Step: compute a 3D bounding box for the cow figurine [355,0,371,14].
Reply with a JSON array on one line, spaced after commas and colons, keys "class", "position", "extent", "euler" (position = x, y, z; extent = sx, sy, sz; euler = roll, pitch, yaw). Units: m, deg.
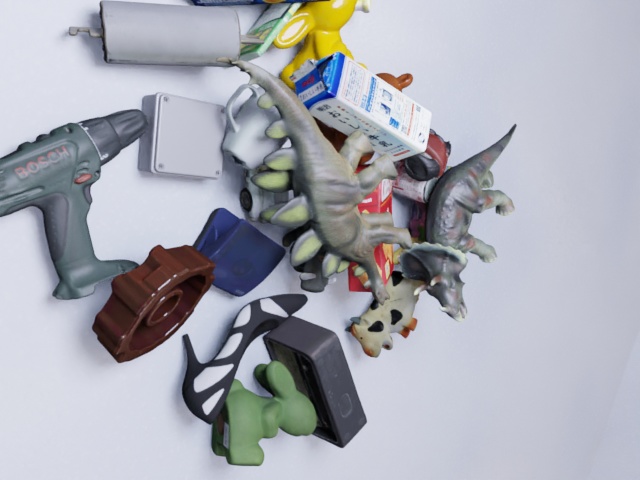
[{"class": "cow figurine", "position": [0.030, -0.427, 0.859], "extent": [0.167, 0.098, 0.068], "euler": [35, 56, -74]}]

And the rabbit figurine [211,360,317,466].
[{"class": "rabbit figurine", "position": [-0.089, 0.287, 0.905], "extent": [0.170, 0.121, 0.159], "euler": [4, 73, -29]}]

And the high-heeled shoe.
[{"class": "high-heeled shoe", "position": [-0.105, 0.180, 0.856], "extent": [0.249, 0.086, 0.145], "euler": [-19, 73, -23]}]

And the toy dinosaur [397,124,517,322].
[{"class": "toy dinosaur", "position": [0.264, -0.054, 1.032], "extent": [0.192, 0.131, 0.404], "euler": [15, 87, -39]}]

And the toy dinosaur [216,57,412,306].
[{"class": "toy dinosaur", "position": [0.010, -0.070, 0.785], "extent": [0.198, 0.105, 0.470], "euler": [-30, 121, -10]}]

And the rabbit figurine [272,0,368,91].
[{"class": "rabbit figurine", "position": [0.001, -0.327, 0.861], "extent": [0.162, 0.122, 0.173], "euler": [7, 129, -10]}]

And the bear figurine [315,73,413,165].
[{"class": "bear figurine", "position": [0.076, -0.236, 0.957], "extent": [0.131, 0.120, 0.196], "euler": [34, 73, -37]}]

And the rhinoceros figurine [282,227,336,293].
[{"class": "rhinoceros figurine", "position": [-0.002, -0.003, 0.933], "extent": [0.073, 0.112, 0.190], "euler": [21, 76, -45]}]

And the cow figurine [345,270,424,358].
[{"class": "cow figurine", "position": [0.132, 0.146, 1.088], "extent": [0.085, 0.127, 0.195], "euler": [104, 9, -60]}]

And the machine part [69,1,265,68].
[{"class": "machine part", "position": [-0.193, -0.265, 0.698], "extent": [0.243, 0.079, 0.079], "euler": [-6, 103, -21]}]

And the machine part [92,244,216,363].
[{"class": "machine part", "position": [-0.220, 0.082, 0.723], "extent": [0.179, 0.056, 0.179], "euler": [-48, 168, -14]}]

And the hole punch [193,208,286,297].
[{"class": "hole punch", "position": [-0.130, 0.025, 0.838], "extent": [0.142, 0.092, 0.116], "euler": [38, 76, -44]}]

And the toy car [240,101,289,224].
[{"class": "toy car", "position": [-0.090, -0.126, 0.865], "extent": [0.073, 0.056, 0.201], "euler": [-14, 106, -40]}]

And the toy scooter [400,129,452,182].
[{"class": "toy scooter", "position": [0.183, -0.197, 1.034], "extent": [0.135, 0.184, 0.075], "euler": [-40, 158, -30]}]

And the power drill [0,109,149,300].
[{"class": "power drill", "position": [-0.294, -0.041, 0.680], "extent": [0.232, 0.086, 0.207], "euler": [-28, 120, -35]}]

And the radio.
[{"class": "radio", "position": [-0.005, 0.255, 0.961], "extent": [0.073, 0.131, 0.229], "euler": [-37, 121, -34]}]

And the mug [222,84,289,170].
[{"class": "mug", "position": [-0.094, -0.160, 0.769], "extent": [0.107, 0.081, 0.109], "euler": [-56, 141, -9]}]

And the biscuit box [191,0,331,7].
[{"class": "biscuit box", "position": [-0.085, -0.365, 0.740], "extent": [0.063, 0.203, 0.059], "euler": [-16, 106, -85]}]

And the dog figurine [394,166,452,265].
[{"class": "dog figurine", "position": [0.219, -0.032, 1.135], "extent": [0.219, 0.109, 0.191], "euler": [-49, 127, -22]}]
